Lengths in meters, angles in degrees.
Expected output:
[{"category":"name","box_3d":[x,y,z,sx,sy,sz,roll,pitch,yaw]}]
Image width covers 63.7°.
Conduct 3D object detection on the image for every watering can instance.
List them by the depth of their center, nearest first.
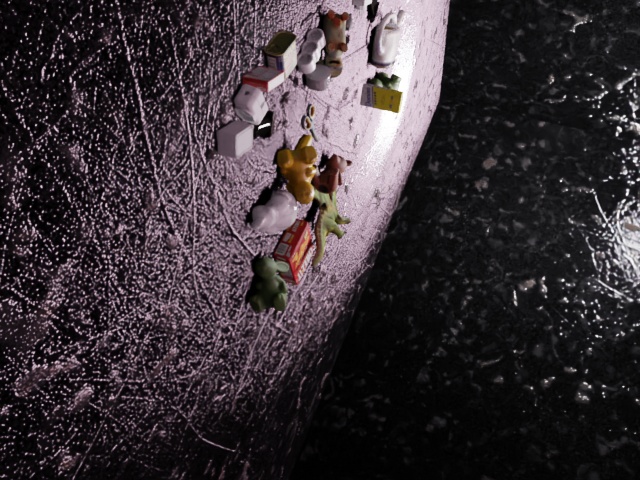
[{"category":"watering can","box_3d":[0.296,-0.857,2.192,0.354,0.104,0.219,-51,153,-51]}]

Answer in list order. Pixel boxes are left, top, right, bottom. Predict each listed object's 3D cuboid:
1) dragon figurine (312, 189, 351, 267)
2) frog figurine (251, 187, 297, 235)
[{"category":"dragon figurine","box_3d":[0.006,-0.100,1.982,0.239,0.121,0.419,66,27,-22]},{"category":"frog figurine","box_3d":[-0.135,-0.078,1.536,0.135,0.122,0.162,-59,-179,21]}]
